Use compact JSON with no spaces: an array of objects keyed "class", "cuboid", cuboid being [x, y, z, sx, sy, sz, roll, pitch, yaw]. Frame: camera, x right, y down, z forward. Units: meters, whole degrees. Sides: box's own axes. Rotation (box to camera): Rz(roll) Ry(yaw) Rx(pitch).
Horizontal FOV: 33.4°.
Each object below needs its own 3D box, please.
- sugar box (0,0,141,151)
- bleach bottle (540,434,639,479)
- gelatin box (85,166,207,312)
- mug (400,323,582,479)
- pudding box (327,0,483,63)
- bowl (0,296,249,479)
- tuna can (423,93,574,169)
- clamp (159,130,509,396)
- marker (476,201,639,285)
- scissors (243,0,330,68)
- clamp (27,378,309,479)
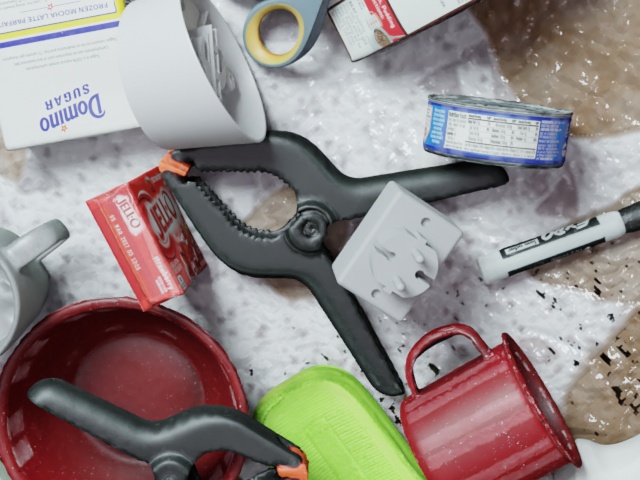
[{"class":"sugar box","cuboid":[-0.162,-0.149,0.651,0.093,0.048,0.176,-9,102,4]},{"class":"bleach bottle","cuboid":[0.254,0.144,0.669,0.251,0.068,0.102,-6,82,9]},{"class":"gelatin box","cuboid":[-0.102,-0.003,0.649,0.030,0.089,0.073,-25,97,7]},{"class":"mug","cuboid":[0.096,0.107,0.658,0.081,0.093,0.117,-31,98,12]},{"class":"pudding box","cuboid":[0.046,-0.164,0.613,0.114,0.039,0.090,-21,99,42]},{"class":"bowl","cuboid":[-0.122,0.110,0.686,0.162,0.055,0.162,0,99,3]},{"class":"tuna can","cuboid":[0.104,-0.065,0.630,0.086,0.086,0.034,7,101,2]},{"class":"clamp","cuboid":[-0.004,0.001,0.672,0.210,0.036,0.164,17,99,-4]},{"class":"marker","cuboid":[0.159,0.000,0.672,0.121,0.020,0.020,-20,98,6]},{"class":"scissors","cuboid":[0.016,-0.143,0.608,0.202,0.016,0.096,9,120,34]},{"class":"clamp","cuboid":[-0.095,0.130,0.640,0.171,0.039,0.120,-12,105,-1]}]
